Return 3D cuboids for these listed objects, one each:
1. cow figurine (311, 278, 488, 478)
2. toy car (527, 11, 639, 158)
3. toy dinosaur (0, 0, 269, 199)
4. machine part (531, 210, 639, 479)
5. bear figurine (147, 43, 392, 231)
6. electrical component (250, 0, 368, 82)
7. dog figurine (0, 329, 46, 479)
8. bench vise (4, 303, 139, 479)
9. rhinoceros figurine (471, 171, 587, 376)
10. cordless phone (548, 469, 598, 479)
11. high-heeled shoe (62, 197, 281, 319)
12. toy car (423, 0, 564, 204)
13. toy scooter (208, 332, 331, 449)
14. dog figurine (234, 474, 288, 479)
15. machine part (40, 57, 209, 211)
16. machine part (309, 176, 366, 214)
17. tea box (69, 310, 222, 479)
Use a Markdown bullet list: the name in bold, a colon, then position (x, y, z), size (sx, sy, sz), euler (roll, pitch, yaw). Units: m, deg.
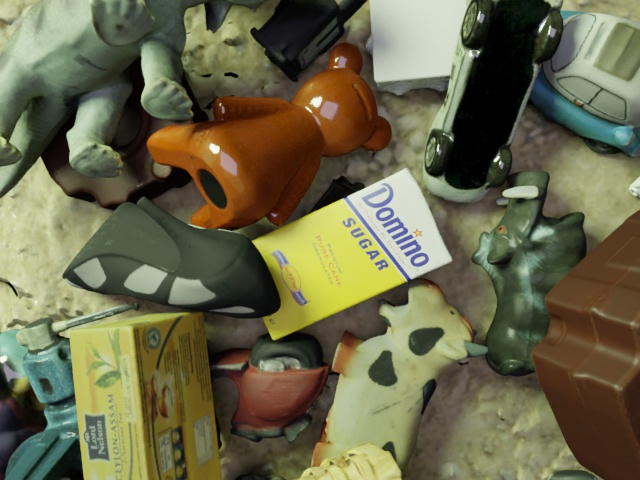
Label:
- **cow figurine**: position (0.074, 0.130, 0.500), size (0.127, 0.085, 0.194), euler (15, 95, 4)
- **toy car**: position (0.254, -0.150, 0.473), size (0.162, 0.103, 0.109), euler (31, 92, 3)
- **toy dinosaur**: position (-0.190, -0.167, 0.457), size (0.405, 0.131, 0.192), euler (-21, 53, 24)
- **machine part**: position (0.277, 0.089, 0.430), size (0.201, 0.087, 0.201), euler (-37, 111, -17)
- **bear figurine**: position (-0.037, -0.095, 0.502), size (0.196, 0.132, 0.120), euler (-41, 114, -32)
- **electrical component**: position (-0.005, -0.215, 0.514), size (0.048, 0.075, 0.119), euler (44, 99, 4)
- **dog figurine**: position (-0.336, 0.186, 0.480), size (0.109, 0.219, 0.191), euler (0, 91, 3)
- **bench vise**: position (-0.229, 0.189, 0.467), size (0.129, 0.241, 0.223), euler (-3, 106, 3)
- **rhinoceros figurine**: position (0.197, 0.032, 0.498), size (0.112, 0.073, 0.190), euler (5, 91, 14)
- **cordless phone**: position (0.208, 0.313, 0.499), size (0.147, 0.088, 0.184), euler (-3, 79, 7)
- **high-heeled shoe**: position (-0.144, 0.035, 0.503), size (0.145, 0.249, 0.086), euler (42, 55, -20)
- **toy car**: position (0.145, -0.125, 0.472), size (0.073, 0.056, 0.201), euler (10, 119, -3)
- **toy scooter**: position (-0.080, 0.157, 0.523), size (0.184, 0.075, 0.135), euler (0, 90, 9)
- **dog figurine**: position (-0.108, 0.315, 0.527), size (0.190, 0.172, 0.121), euler (-20, 71, -25)
- **machine part**: position (-0.204, -0.117, 0.546), size (0.179, 0.056, 0.179), euler (0, 89, 8)
- **machine part**: position (-0.001, -0.002, 0.533), size (0.084, 0.039, 0.139), euler (38, 96, 10)
- **tea box**: position (-0.143, 0.149, 0.453), size (0.068, 0.098, 0.169), euler (-9, 86, 23)
